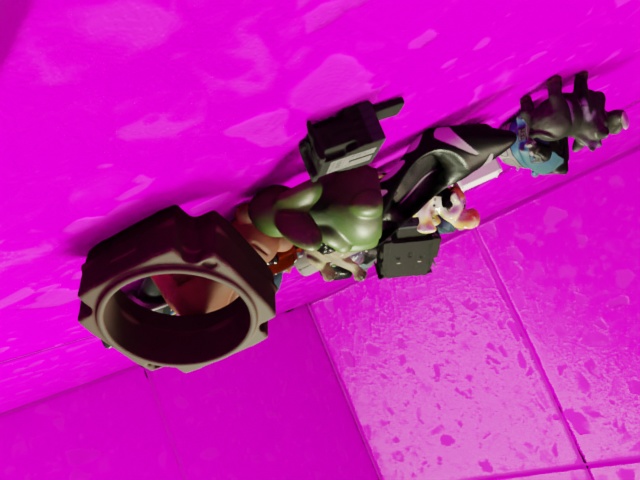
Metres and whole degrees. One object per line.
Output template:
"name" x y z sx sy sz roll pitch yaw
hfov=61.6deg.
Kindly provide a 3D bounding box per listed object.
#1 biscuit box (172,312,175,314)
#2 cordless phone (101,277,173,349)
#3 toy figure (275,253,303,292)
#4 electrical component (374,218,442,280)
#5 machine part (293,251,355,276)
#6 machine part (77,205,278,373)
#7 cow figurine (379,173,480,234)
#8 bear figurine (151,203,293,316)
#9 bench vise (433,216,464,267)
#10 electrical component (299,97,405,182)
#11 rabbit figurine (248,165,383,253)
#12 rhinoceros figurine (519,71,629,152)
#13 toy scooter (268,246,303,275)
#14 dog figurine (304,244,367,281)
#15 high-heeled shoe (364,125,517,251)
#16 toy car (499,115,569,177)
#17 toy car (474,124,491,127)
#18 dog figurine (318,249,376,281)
"biscuit box" -0.251 0.092 0.996 0.059 0.063 0.203 -17 170 -38
"cordless phone" -0.307 0.095 0.893 0.146 0.089 0.184 -16 158 -37
"toy figure" -0.095 0.064 1.142 0.154 0.058 0.064 -57 170 -12
"electrical component" 0.165 0.011 1.024 0.115 0.058 0.134 -8 134 -7
"machine part" 0.024 0.014 1.185 0.243 0.079 0.079 -28 170 22
"machine part" -0.170 0.069 0.656 0.201 0.087 0.201 -25 133 14
"cow figurine" 0.167 -0.063 0.844 0.167 0.098 0.068 3 -162 12
"bear figurine" -0.144 0.025 0.788 0.120 0.132 0.196 33 97 -39
"bench vise" 0.281 -0.022 1.423 0.224 0.129 0.240 -18 156 17
"electrical component" 0.040 -0.110 0.574 0.119 0.047 0.075 -19 171 -15
"rabbit figurine" -0.009 -0.030 0.678 0.170 0.121 0.159 -4 -170 2
"rhinoceros figurine" 0.384 -0.185 0.797 0.190 0.112 0.073 -8 162 -32
"toy scooter" -0.106 0.041 1.014 0.135 0.075 0.184 -24 177 17
"dog figurine" 0.000 -0.006 1.036 0.172 0.121 0.190 -4 155 34
"high-heeled shoe" 0.147 -0.068 0.743 0.249 0.145 0.086 -15 143 33
"toy car" 0.352 -0.160 0.905 0.103 0.109 0.161 -8 175 41
"toy car" 0.195 -0.125 0.871 0.089 0.053 0.202 -21 171 -33
"dog figurine" 0.101 0.003 1.244 0.191 0.108 0.219 -14 164 -33
